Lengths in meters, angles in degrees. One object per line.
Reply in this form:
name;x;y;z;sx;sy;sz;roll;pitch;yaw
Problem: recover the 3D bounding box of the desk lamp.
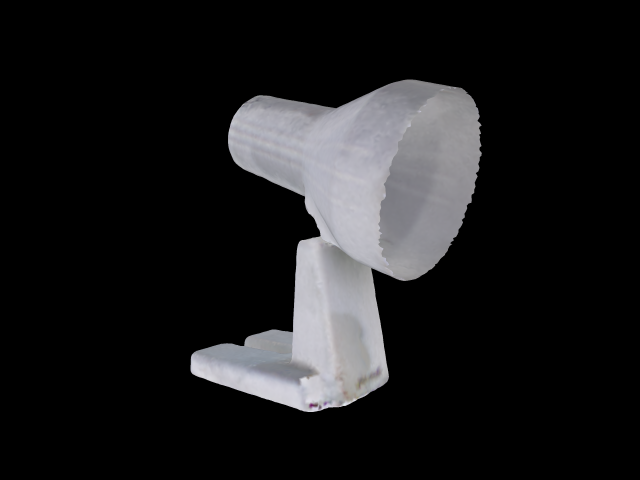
desk lamp;0.004;0.001;0.400;0.202;0.213;0.118;3;5;37
